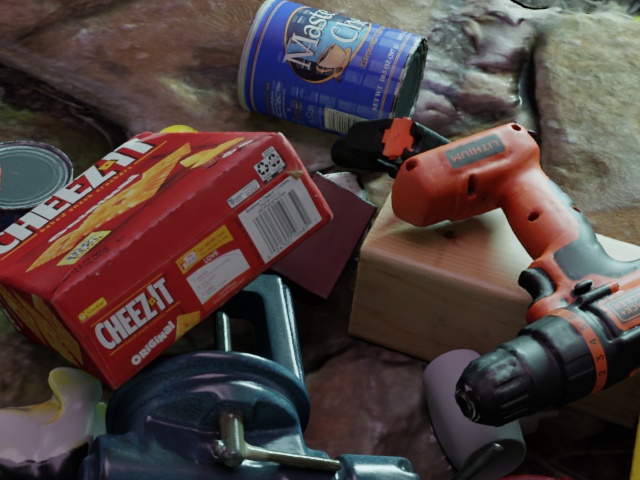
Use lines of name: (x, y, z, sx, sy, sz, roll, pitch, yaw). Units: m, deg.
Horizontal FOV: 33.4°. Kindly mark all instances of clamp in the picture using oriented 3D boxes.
clamp: (0.081, -0.058, 0.809, 0.164, 0.036, 0.210, 16, -1, 5)

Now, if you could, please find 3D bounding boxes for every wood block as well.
wood block: (0.134, 0.040, 0.745, 0.206, 0.090, 0.090, 18, 43, 13)

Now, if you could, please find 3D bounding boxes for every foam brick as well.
foam brick: (-0.005, 0.001, 0.738, 0.051, 0.053, 0.078, 31, 77, -10)

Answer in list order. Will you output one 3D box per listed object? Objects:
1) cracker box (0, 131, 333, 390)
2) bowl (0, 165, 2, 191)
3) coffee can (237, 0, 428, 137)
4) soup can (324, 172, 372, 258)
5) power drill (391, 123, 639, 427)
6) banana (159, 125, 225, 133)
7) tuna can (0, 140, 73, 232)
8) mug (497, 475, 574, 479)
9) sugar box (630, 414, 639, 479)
cracker box: (-0.117, -0.001, 0.670, 0.164, 0.072, 0.214, -39, 23, -21)
bowl: (-0.295, -0.022, 0.763, 0.162, 0.055, 0.162, -3, 66, 7)
coffee can: (0.012, -0.145, 0.929, 0.140, 0.103, 0.102, 17, 43, 12)
soup can: (-0.019, -0.012, 0.800, 0.102, 0.068, 0.068, -9, 44, -16)
power drill: (0.124, 0.017, 0.663, 0.184, 0.057, 0.188, -19, 54, -24)
banana: (-0.113, -0.038, 0.842, 0.069, 0.037, 0.197, 3, 41, -3)
tuna can: (-0.235, -0.039, 0.831, 0.086, 0.034, 0.086, 3, 41, -3)
mug: (0.118, 0.182, 0.588, 0.093, 0.081, 0.117, 20, 43, 15)
sugar box: (0.225, 0.157, 0.611, 0.093, 0.048, 0.176, -1, 52, 31)
